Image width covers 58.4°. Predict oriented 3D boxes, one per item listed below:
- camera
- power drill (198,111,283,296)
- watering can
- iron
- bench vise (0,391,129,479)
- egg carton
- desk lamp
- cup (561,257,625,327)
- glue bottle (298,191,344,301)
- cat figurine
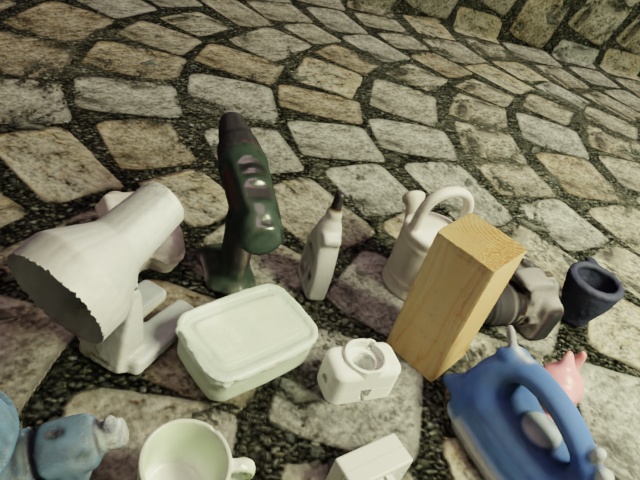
[{"bbox_3d":[0.296,0.081,0.909,0.137,0.101,0.143,-2,41,-24],"label":"camera"},{"bbox_3d":[-0.116,-0.037,0.797,0.076,0.208,0.229,-2,41,-25],"label":"power drill"},{"bbox_3d":[0.168,-0.007,0.890,0.101,0.194,0.172,-16,48,-37],"label":"watering can"},{"bbox_3d":[0.261,0.230,0.668,0.119,0.141,0.257,-6,43,-29],"label":"iron"},{"bbox_3d":[-0.276,0.151,0.477,0.208,0.220,0.121,-14,47,-36],"label":"bench vise"},{"bbox_3d":[-0.257,-0.014,0.824,0.107,0.069,0.150,-8,44,-31],"label":"egg carton"},{"bbox_3d":[-0.225,0.048,0.636,0.117,0.213,0.204,28,38,14],"label":"desk lamp"},{"bbox_3d":[0.442,0.090,0.964,0.091,0.095,0.118,20,36,3],"label":"cup"},{"bbox_3d":[0.008,0.003,0.826,0.037,0.173,0.078,3,39,-18],"label":"glue bottle"},{"bbox_3d":[0.320,0.190,0.763,0.128,0.118,0.067,-22,52,-41],"label":"cat figurine"}]
